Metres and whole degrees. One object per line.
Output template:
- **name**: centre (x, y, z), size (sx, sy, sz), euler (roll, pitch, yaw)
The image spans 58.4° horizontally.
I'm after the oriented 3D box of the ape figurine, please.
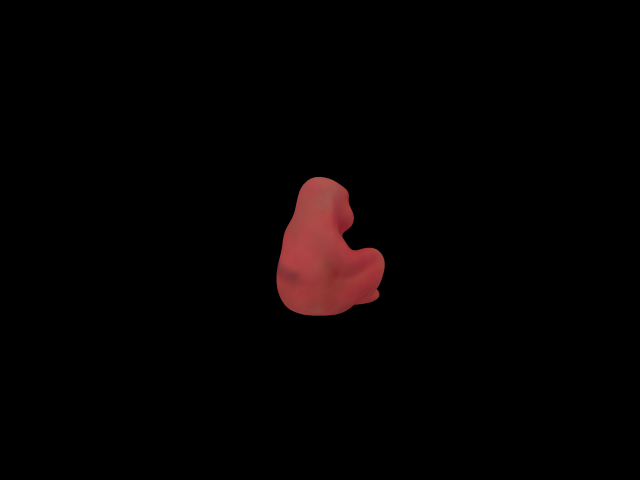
- **ape figurine**: centre (0.004, 0.001, 0.400), size (0.076, 0.092, 0.077), euler (-12, 23, -31)
